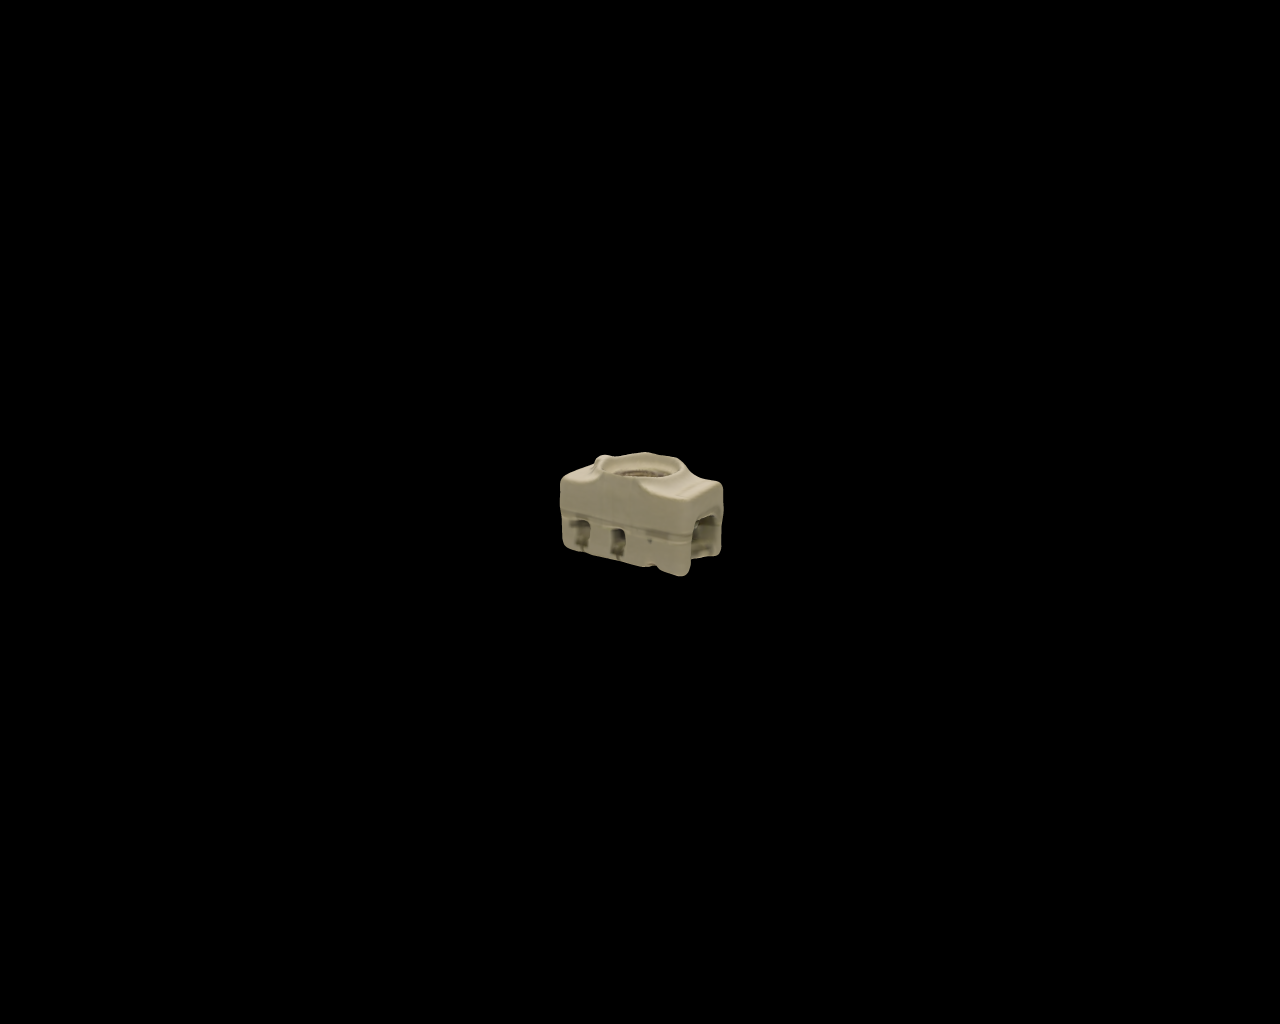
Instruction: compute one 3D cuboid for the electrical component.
[{"bbox_3d":[0.001,-0.003,0.650,0.089,0.055,0.050,12,23,31],"label":"electrical component"}]
